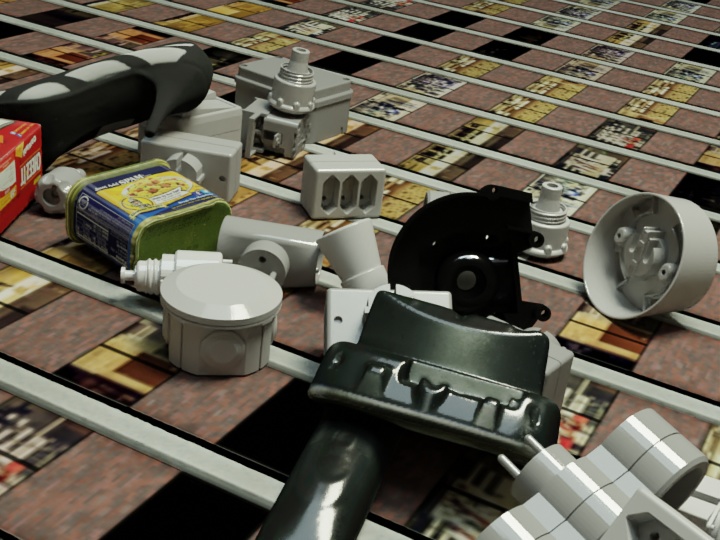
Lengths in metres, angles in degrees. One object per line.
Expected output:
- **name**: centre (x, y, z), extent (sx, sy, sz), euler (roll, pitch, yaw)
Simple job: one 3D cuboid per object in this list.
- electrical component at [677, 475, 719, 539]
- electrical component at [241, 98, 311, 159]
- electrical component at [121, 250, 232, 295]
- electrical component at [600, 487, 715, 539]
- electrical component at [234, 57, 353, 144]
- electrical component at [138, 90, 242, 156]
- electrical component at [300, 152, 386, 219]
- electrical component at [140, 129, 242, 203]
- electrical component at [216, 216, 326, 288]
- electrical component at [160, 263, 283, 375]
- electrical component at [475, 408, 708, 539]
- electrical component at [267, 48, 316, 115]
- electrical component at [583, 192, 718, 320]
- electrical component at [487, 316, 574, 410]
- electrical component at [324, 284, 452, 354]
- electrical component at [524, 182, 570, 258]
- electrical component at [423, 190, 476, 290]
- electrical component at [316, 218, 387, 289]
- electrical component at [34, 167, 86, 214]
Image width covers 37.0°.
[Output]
- **electrical component**: centre (0.186, 0.137, 0.585), extent (0.055, 0.048, 0.066), euler (16, 27, 34)
- **electrical component**: centre (-0.086, -0.141, 1.082), extent (0.064, 0.042, 0.081), euler (15, 28, 8)
- **electrical component**: centre (-0.132, 0.006, 0.773), extent (0.078, 0.040, 0.040), euler (3, 26, -8)
- **electrical component**: centre (0.139, 0.158, 0.508), extent (0.076, 0.083, 0.047), euler (36, 1, -45)
- **electrical component**: centre (-0.072, -0.185, 1.155), extent (0.113, 0.057, 0.078), euler (23, 30, 29)
- **electrical component**: centre (-0.158, -0.138, 1.034), extent (0.062, 0.061, 0.096), euler (27, 32, 34)
- **electrical component**: centre (-0.022, -0.083, 0.973), extent (0.066, 0.047, 0.076), euler (-3, 27, -20)
- **electrical component**: centre (-0.154, -0.085, 0.944), extent (0.083, 0.047, 0.075), euler (10, 26, 5)
- **electrical component**: centre (-0.070, -0.007, 0.809), extent (0.077, 0.044, 0.079), euler (9, 26, 4)
- **electrical component**: centre (-0.093, 0.031, 0.718), extent (0.080, 0.051, 0.080), euler (6, 26, -3)
- **electrical component**: centre (0.103, 0.114, 0.548), extent (0.138, 0.052, 0.074), euler (-32, 55, -20)
- **electrical component**: centre (-0.064, -0.188, 1.063), extent (0.048, 0.062, 0.048), euler (11, 27, -6)
- **electrical component**: centre (0.227, -0.011, 0.841), extent (0.064, 0.099, 0.099), euler (0, 26, -27)
- **electrical component**: centre (0.110, 0.062, 0.714), extent (0.066, 0.047, 0.077), euler (24, 31, 31)
- **electrical component**: centre (0.020, 0.033, 0.699), extent (0.083, 0.075, 0.047), euler (2, 64, -5)
- **electrical component**: centre (0.160, -0.044, 0.924), extent (0.048, 0.062, 0.048), euler (6, 26, -3)
- **electrical component**: centre (0.089, -0.019, 0.866), extent (0.074, 0.052, 0.138), euler (7, 25, -2)
- **electrical component**: centre (0.000, 0.000, 0.789), extent (0.044, 0.065, 0.044), euler (-23, -2, -1)
- **electrical component**: centre (-0.248, -0.071, 0.905), extent (0.035, 0.035, 0.061), euler (10, 24, 5)
